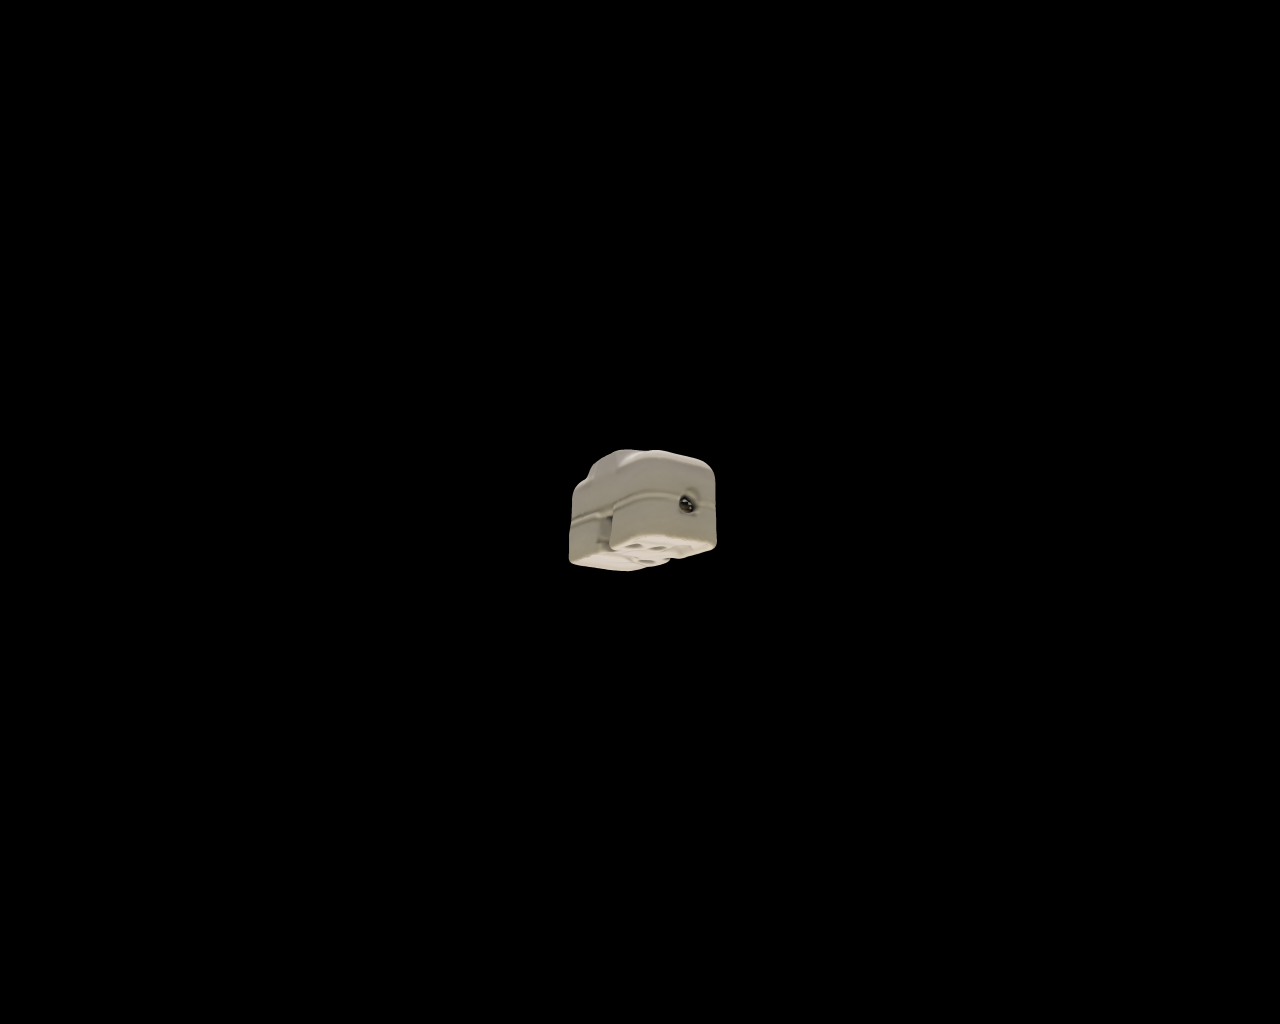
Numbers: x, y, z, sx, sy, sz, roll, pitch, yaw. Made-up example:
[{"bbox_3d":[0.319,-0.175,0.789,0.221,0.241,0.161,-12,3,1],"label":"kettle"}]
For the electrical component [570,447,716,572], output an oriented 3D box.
[{"bbox_3d":[0.001,-0.003,0.650,0.054,0.059,0.095,11,-19,-34],"label":"electrical component"}]
